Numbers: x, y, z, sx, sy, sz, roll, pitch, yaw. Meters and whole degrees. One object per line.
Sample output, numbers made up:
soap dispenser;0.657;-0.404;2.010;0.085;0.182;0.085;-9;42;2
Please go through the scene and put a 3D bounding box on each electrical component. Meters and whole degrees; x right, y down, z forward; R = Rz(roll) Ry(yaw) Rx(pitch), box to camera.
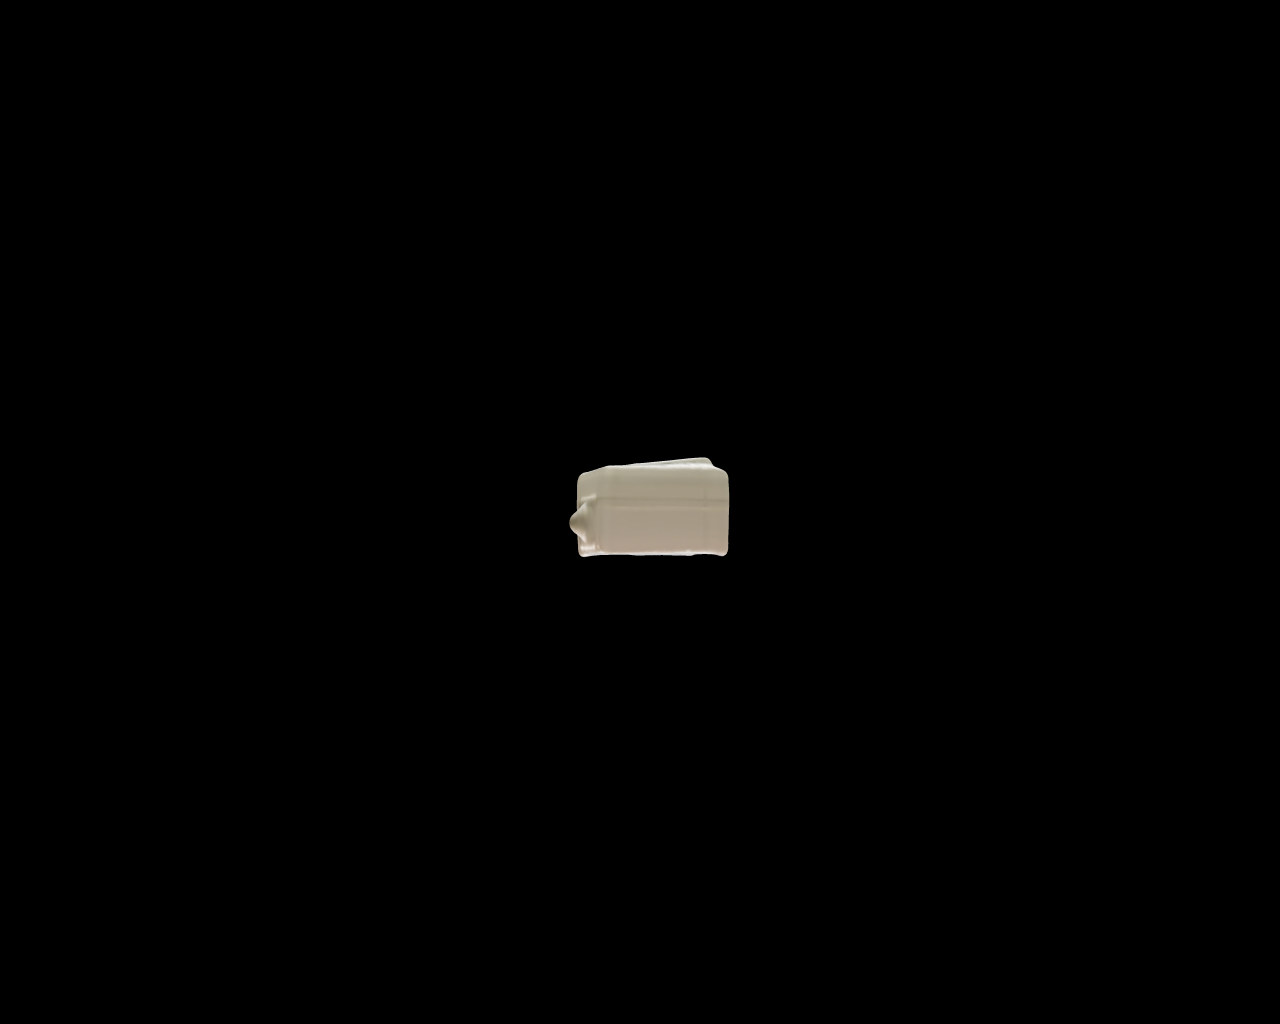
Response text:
electrical component;0.001;-0.003;0.650;0.096;0.061;0.061;1;-4;-20
